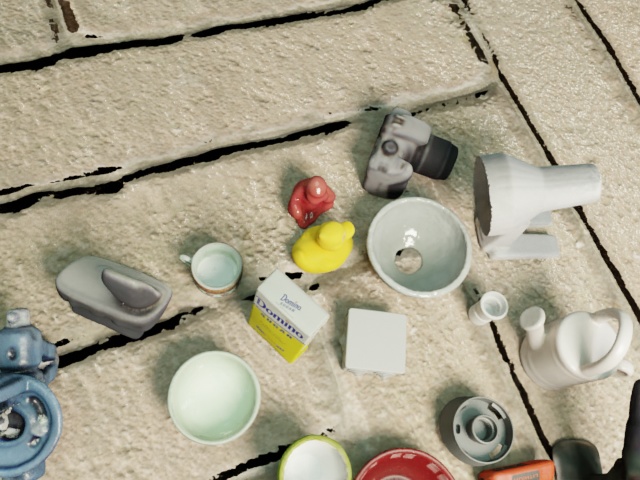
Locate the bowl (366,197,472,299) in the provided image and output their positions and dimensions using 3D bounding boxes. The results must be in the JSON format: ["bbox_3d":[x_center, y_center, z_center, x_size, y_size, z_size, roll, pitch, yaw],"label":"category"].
[{"bbox_3d":[0.148,0.020,0.902,0.167,0.074,0.167,3,68,-8],"label":"bowl"}]

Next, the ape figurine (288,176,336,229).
[{"bbox_3d":[-0.012,-0.070,0.902,0.078,0.092,0.076,-3,69,-10],"label":"ape figurine"}]

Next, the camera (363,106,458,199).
[{"bbox_3d":[0.156,-0.141,0.952,0.137,0.101,0.143,20,67,-1],"label":"camera"}]

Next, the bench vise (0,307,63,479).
[{"bbox_3d":[-0.383,0.182,0.674,0.122,0.219,0.207,-21,73,-16],"label":"bench vise"}]

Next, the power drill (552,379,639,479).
[{"bbox_3d":[0.397,0.309,0.758,0.075,0.208,0.229,2,69,-8],"label":"power drill"}]

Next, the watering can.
[{"bbox_3d":[0.370,0.153,0.822,0.173,0.194,0.101,5,68,-7],"label":"watering can"}]

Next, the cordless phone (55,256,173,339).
[{"bbox_3d":[-0.280,0.056,0.759,0.147,0.185,0.094,19,67,-1],"label":"cordless phone"}]

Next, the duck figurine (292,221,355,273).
[{"bbox_3d":[0.008,0.003,0.880,0.105,0.086,0.077,-24,74,-17],"label":"duck figurine"}]

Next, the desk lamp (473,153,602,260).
[{"bbox_3d":[0.314,-0.053,0.882,0.203,0.213,0.118,-1,69,-10],"label":"desk lamp"}]
